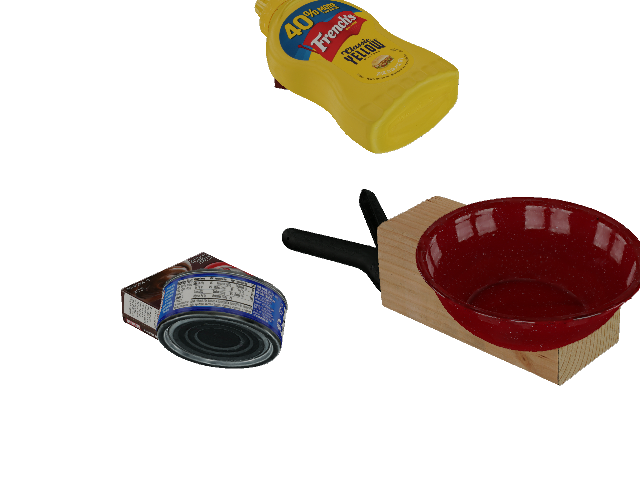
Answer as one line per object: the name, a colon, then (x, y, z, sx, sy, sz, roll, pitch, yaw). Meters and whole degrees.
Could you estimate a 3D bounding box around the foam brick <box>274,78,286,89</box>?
foam brick: (-0.008, -0.190, 1.166, 0.078, 0.051, 0.053, 0, 12, -16)

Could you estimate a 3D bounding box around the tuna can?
tuna can: (-0.066, 0.054, 0.714, 0.086, 0.033, 0.086, 5, -31, 3)

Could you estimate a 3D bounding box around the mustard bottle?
mustard bottle: (0.013, -0.148, 0.856, 0.096, 0.058, 0.192, -35, 55, -23)

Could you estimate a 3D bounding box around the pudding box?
pudding box: (-0.113, 0.057, 0.986, 0.090, 0.039, 0.113, 22, 33, 32)

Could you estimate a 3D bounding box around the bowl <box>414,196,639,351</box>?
bowl: (0.149, 0.031, 0.768, 0.162, 0.055, 0.162, -3, 32, 1)

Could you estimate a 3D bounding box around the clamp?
clamp: (0.068, 0.021, 1.249, 0.164, 0.036, 0.210, -22, 51, -39)

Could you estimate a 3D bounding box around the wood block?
wood block: (0.157, 0.038, 0.966, 0.090, 0.090, 0.206, -27, 34, -35)
